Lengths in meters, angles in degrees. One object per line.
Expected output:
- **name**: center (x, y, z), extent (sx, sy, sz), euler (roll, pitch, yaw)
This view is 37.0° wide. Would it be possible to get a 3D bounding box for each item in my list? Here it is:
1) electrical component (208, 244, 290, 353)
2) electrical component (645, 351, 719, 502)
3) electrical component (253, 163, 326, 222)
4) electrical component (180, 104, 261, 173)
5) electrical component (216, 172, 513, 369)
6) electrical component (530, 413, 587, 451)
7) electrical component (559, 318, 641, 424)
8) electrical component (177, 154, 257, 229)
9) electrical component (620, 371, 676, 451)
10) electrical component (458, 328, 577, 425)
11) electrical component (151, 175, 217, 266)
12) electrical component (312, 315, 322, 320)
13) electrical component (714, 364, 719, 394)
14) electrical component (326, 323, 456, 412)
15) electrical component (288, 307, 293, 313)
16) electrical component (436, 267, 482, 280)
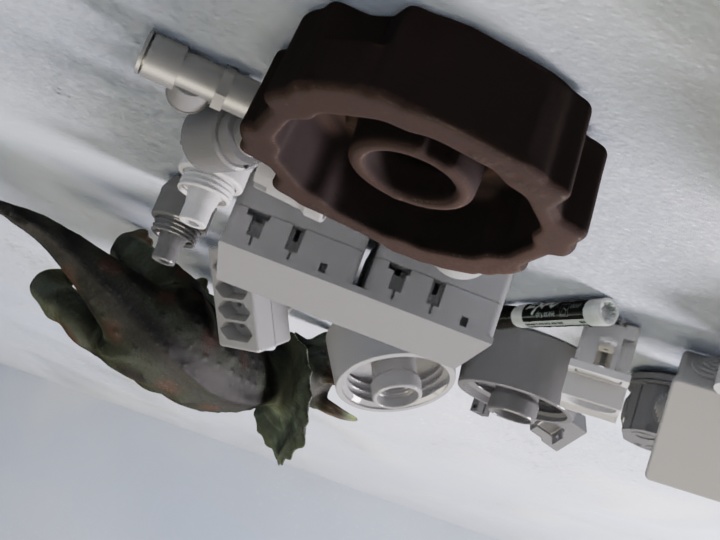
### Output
- **electrical component**: center (-0.076, 0.015, 0.877), extent (0.047, 0.083, 0.076), euler (6, -163, 40)
- **electrical component**: center (0.255, 0.112, 0.750), extent (0.100, 0.048, 0.099), euler (16, 120, 16)
- **electrical component**: center (-0.036, -0.055, 0.642), extent (0.046, 0.040, 0.040), euler (24, 164, 4)
- **electrical component**: center (-0.068, -0.076, 0.608), extent (0.078, 0.040, 0.040), euler (2, 156, 47)
- **electrical component**: center (0.000, 0.000, 0.741), extent (0.186, 0.060, 0.105), euler (21, 164, -3)
- **electrical component**: center (0.168, 0.124, 0.959), extent (0.055, 0.066, 0.048), euler (35, 125, -21)
- **electrical component**: center (0.169, 0.068, 0.755), extent (0.042, 0.063, 0.081), euler (17, 164, 13)
- **electrical component**: center (-0.092, -0.056, 0.663), extent (0.048, 0.062, 0.048), euler (19, 164, 6)
- **electrical component**: center (0.244, 0.114, 0.838), extent (0.080, 0.051, 0.080), euler (18, 164, 6)
- **electrical component**: center (0.132, 0.092, 0.884), extent (0.108, 0.060, 0.108), euler (19, 164, 6)
- **electrical component**: center (-0.132, -0.034, 0.784), extent (0.043, 0.062, 0.043), euler (19, 164, 6)
- **electrical component**: center (-0.026, 0.022, 0.882), extent (0.040, 0.040, 0.078), euler (13, 163, 24)
- **electrical component**: center (0.278, 0.080, 0.644), extent (0.052, 0.073, 0.138), euler (33, 160, -37)
- **electrical component**: center (0.028, 0.078, 0.883), extent (0.108, 0.060, 0.108), euler (-4, 145, -3)
- **electrical component**: center (-0.076, 0.022, 0.939), extent (0.048, 0.048, 0.062), euler (17, 171, 9)
- **electrical component**: center (0.062, -0.015, 0.649), extent (0.043, 0.043, 0.062), euler (19, 165, 2)
